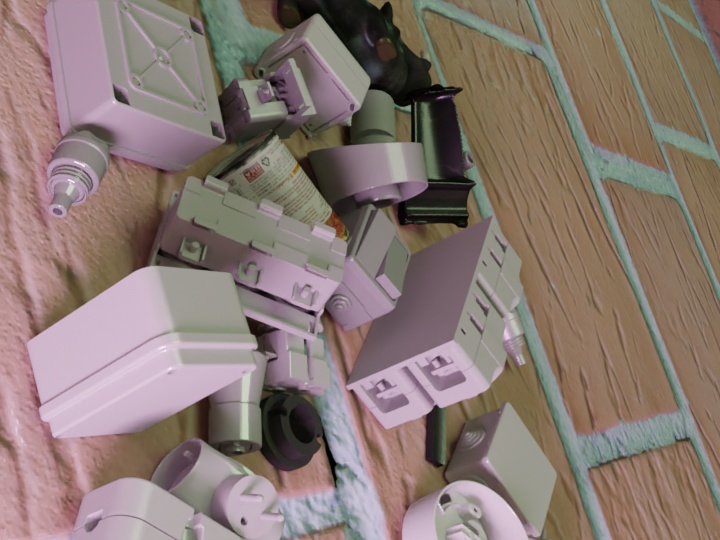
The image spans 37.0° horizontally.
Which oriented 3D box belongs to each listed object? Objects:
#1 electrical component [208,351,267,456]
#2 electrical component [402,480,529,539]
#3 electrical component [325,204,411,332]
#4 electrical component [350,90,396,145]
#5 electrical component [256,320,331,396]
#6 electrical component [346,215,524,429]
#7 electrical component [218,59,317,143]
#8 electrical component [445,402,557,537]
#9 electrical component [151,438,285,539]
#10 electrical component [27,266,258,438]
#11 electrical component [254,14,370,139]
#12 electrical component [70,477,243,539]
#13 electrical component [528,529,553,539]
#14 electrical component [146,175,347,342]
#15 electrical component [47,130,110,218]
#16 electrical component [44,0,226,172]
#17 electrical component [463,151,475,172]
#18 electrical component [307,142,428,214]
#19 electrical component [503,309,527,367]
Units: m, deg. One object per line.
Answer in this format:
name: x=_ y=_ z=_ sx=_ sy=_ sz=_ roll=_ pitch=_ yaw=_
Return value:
electrical component: x=-0.083 y=0.089 z=0.711 sx=0.044 sy=0.044 sz=0.065 roll=26 pitch=52 yaw=-46
electrical component: x=0.081 y=0.216 z=0.840 sx=0.099 sy=0.064 sz=0.099 roll=36 pitch=40 yaw=-38
electrical component: x=0.000 y=0.000 z=0.882 sx=0.061 sy=0.061 sz=0.096 roll=49 pitch=33 yaw=-22
electrical component: x=0.012 y=-0.125 z=1.013 sx=0.043 sy=0.043 sz=0.081 roll=34 pitch=42 yaw=-40
electrical component: x=-0.050 y=0.058 z=0.779 sx=0.066 sy=0.048 sz=0.055 roll=22 pitch=57 yaw=-48
electrical component: x=0.070 y=0.044 z=0.912 sx=0.060 sy=0.105 sz=0.186 roll=52 pitch=33 yaw=-19
electrical component: x=-0.077 y=-0.130 z=0.858 sx=0.064 sy=0.081 sz=0.042 roll=-12 pitch=77 yaw=-36
electrical component: x=0.124 y=0.180 z=0.947 sx=0.099 sy=0.048 sz=0.099 roll=55 pitch=32 yaw=-13
electrical component: x=-0.075 y=0.141 z=0.647 sx=0.077 sy=0.079 sz=0.044 roll=48 pitch=56 yaw=-24
electrical component: x=-0.123 y=0.049 z=0.609 sx=0.078 sy=0.113 sz=0.057 roll=7 pitch=59 yaw=-55
electrical component: x=-0.036 y=-0.168 z=0.954 sx=0.096 sy=0.062 sz=0.061 roll=49 pitch=34 yaw=-23
electrical component: x=-0.113 y=0.165 z=0.594 sx=0.095 sy=0.054 sz=0.059 roll=42 pitch=37 yaw=-32
electrical component: x=0.163 y=0.264 z=0.947 sx=0.077 sy=0.044 sz=0.079 roll=52 pitch=32 yaw=-18
electrical component: x=-0.075 y=-0.011 z=0.732 sx=0.121 sy=0.063 sz=0.078 roll=23 pitch=45 yaw=-16
electrical component: x=-0.181 y=-0.058 z=0.679 sx=0.035 sy=0.035 sz=0.061 roll=43 pitch=39 yaw=-31
electrical component: x=-0.157 y=-0.136 z=0.752 sx=0.109 sy=0.056 sz=0.108 roll=15 pitch=56 yaw=-52
electrical component: x=0.086 y=-0.099 z=1.087 sx=0.048 sy=0.062 sz=0.048 roll=36 pitch=40 yaw=-38
electrical component: x=0.008 y=-0.086 z=0.930 sx=0.099 sy=0.099 sz=0.064 roll=-1 pitch=74 yaw=-57
electrical component: x=0.151 y=0.068 z=1.087 sx=0.035 sy=0.035 sz=0.061 roll=-21 pitch=87 yaw=-59
